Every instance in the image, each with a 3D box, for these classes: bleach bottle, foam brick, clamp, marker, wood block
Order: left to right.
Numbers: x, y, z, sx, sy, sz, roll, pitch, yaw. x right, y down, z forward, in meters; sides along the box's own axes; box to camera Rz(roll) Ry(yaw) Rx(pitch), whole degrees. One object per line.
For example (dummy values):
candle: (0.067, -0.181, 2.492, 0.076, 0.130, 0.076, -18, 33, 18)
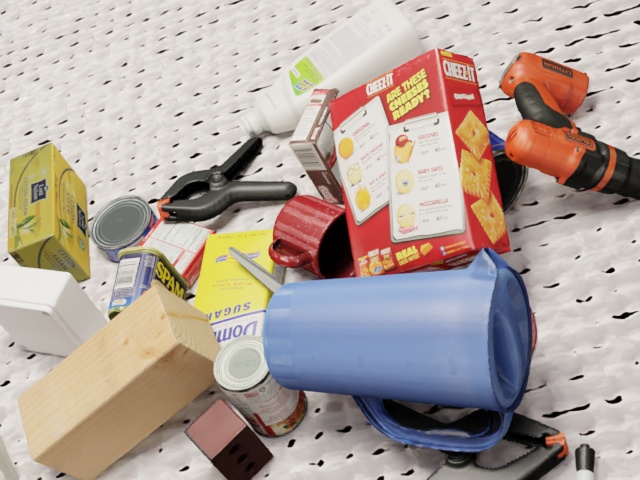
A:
wood block: (-0.212, 0.154, 1.139, 0.206, 0.090, 0.090, -39, 47, 11)
clamp: (-0.124, -0.073, 1.337, 0.171, 0.039, 0.120, -15, 39, -9)
foam brick: (-0.093, 0.209, 1.090, 0.053, 0.078, 0.051, -44, 51, -11)
bleach bottle: (0.005, -0.218, 1.395, 0.251, 0.068, 0.103, -32, 48, -1)
clamp: (0.129, 0.201, 1.028, 0.210, 0.036, 0.164, -16, 51, 10)
marker: (0.239, 0.241, 0.963, 0.020, 0.020, 0.121, -4, 53, 20)

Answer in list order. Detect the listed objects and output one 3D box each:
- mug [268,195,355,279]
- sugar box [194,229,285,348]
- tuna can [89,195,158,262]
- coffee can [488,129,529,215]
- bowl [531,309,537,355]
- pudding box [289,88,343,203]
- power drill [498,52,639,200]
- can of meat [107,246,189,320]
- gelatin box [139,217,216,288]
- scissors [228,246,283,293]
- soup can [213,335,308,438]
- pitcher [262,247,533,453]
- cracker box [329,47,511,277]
mug: (-0.008, 0.001, 1.203, 0.117, 0.093, 0.082, -28, 37, -36)
sugar box: (-0.095, 0.072, 1.219, 0.093, 0.048, 0.176, -6, 51, 18)
tuna can: (-0.248, -0.014, 1.359, 0.086, 0.033, 0.086, -12, 50, 14)
coffee can: (0.150, -0.091, 1.206, 0.102, 0.102, 0.140, -39, 49, -10)
bowl: (0.139, 0.088, 1.102, 0.162, 0.055, 0.162, -11, 51, 14)
pudding box: (0.014, -0.111, 1.272, 0.039, 0.113, 0.090, 3, 54, 29)
power drill: (0.278, -0.124, 1.173, 0.184, 0.057, 0.187, 17, 35, -17)
can of meat: (-0.198, 0.070, 1.228, 0.057, 0.102, 0.084, -7, 54, 19)
gelatin box: (-0.176, 0.013, 1.311, 0.089, 0.030, 0.073, 19, 62, 32)
scissors: (-0.034, 0.085, 1.167, 0.202, 0.016, 0.096, 23, 73, 16)
soup can: (-0.061, 0.152, 1.104, 0.068, 0.102, 0.068, -12, 50, 15)
pitcher: (0.072, 0.103, 1.015, 0.243, 0.145, 0.149, -2, 51, 28)
cracker box: (0.102, -0.070, 1.128, 0.164, 0.071, 0.214, -21, 72, 44)
